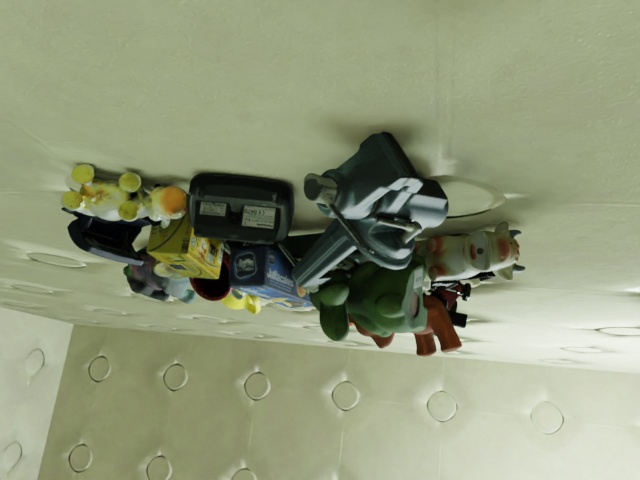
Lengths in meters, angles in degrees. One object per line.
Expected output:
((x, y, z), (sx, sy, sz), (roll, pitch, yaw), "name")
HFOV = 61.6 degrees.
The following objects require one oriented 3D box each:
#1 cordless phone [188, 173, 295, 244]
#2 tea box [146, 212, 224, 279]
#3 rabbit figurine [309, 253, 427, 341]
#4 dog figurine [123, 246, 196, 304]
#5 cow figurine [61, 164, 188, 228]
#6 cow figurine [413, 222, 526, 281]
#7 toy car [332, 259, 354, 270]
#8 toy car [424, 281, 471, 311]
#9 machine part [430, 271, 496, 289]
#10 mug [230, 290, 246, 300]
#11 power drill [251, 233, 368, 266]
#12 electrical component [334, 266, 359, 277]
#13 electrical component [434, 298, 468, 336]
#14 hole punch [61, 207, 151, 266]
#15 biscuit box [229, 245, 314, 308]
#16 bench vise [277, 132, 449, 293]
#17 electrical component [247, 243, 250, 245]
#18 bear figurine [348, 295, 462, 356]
((-0.111, -0.035, 0.790), (0.147, 0.088, 0.184), (5, 175, -1), "cordless phone")
((-0.212, 0.000, 0.877), (0.068, 0.098, 0.169), (3, 162, 8), "tea box")
((0.055, 0.090, 0.779), (0.170, 0.121, 0.159), (1, -167, 29), "rabbit figurine")
((-0.319, 0.047, 1.078), (0.192, 0.108, 0.219), (9, 159, 1), "dog figurine")
((-0.268, -0.053, 0.770), (0.167, 0.068, 0.098), (10, 169, -1), "cow figurine")
((0.218, 0.025, 0.811), (0.127, 0.085, 0.195), (-5, 175, -16), "cow figurine")
((0.051, 0.064, 0.962), (0.202, 0.056, 0.073), (25, 150, 22), "toy car")
((0.272, 0.120, 1.185), (0.089, 0.053, 0.202), (10, 160, 7), "toy car")
((0.241, 0.051, 0.943), (0.139, 0.084, 0.039), (5, 134, -27), "machine part")
((-0.200, 0.083, 1.155), (0.109, 0.081, 0.107), (51, 153, 1), "mug")
((-0.002, -0.003, 0.846), (0.207, 0.086, 0.232), (-9, 162, 21), "power drill")
((0.064, 0.059, 0.881), (0.094, 0.021, 0.063), (3, 166, -12), "electrical component")
((0.249, 0.162, 1.136), (0.119, 0.075, 0.047), (8, 157, 14), "electrical component")
((-0.369, -0.007, 0.938), (0.116, 0.092, 0.142), (-4, 165, 41), "hole punch")
((-0.062, 0.060, 0.817), (0.059, 0.063, 0.202), (-5, 164, 23), "biscuit box")
((0.037, -0.009, 0.628), (0.223, 0.129, 0.240), (-11, 152, -52), "bench vise")
((-0.111, 0.039, 0.920), (0.078, 0.045, 0.102), (-35, 157, 26), "electrical component")
((0.153, 0.169, 1.027), (0.196, 0.132, 0.120), (-7, 166, -30), "bear figurine")
